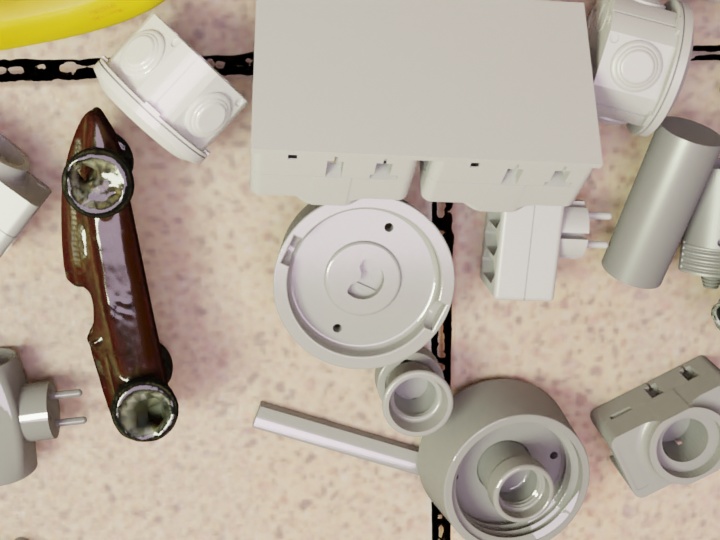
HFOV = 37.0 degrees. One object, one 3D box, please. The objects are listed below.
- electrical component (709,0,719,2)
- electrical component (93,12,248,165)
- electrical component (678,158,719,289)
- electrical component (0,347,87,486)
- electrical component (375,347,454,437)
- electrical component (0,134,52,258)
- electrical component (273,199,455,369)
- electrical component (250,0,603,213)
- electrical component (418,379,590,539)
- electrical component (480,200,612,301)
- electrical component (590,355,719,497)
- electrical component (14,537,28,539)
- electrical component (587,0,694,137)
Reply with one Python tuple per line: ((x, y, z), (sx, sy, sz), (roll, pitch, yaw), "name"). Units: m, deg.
((0.212, -0.197, 0.626), (0.113, 0.057, 0.078), (6, 106, -7), "electrical component")
((-0.107, -0.102, 0.613), (0.080, 0.080, 0.051), (43, 93, -15), "electrical component")
((0.228, -0.028, 0.684), (0.043, 0.043, 0.081), (1, 107, -6), "electrical component")
((-0.213, 0.090, 0.676), (0.079, 0.043, 0.077), (-6, 107, -4), "electrical component")
((0.034, 0.075, 0.690), (0.045, 0.055, 0.045), (-1, 106, -5), "electrical component")
((-0.233, -0.054, 0.629), (0.089, 0.050, 0.055), (38, 100, -14), "electrical component")
((0.000, 0.000, 0.662), (0.108, 0.060, 0.108), (-2, 106, -5), "electrical component")
((0.033, -0.095, 0.609), (0.186, 0.060, 0.105), (2, 66, -6), "electrical component")
((0.097, 0.132, 0.704), (0.108, 0.060, 0.108), (-3, 107, -11), "electrical component")
((0.120, -0.026, 0.672), (0.076, 0.047, 0.083), (2, 106, -6), "electrical component")
((0.209, 0.105, 0.715), (0.089, 0.055, 0.050), (-27, 107, 3), "electrical component")
((-0.241, 0.223, 0.706), (0.058, 0.057, 0.078), (36, 100, -14), "electrical component")
((0.159, -0.122, 0.632), (0.051, 0.080, 0.080), (14, 105, -4), "electrical component")
